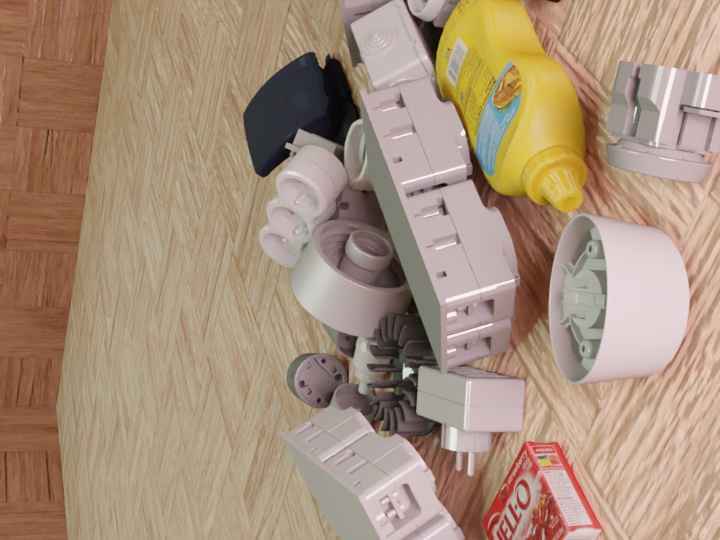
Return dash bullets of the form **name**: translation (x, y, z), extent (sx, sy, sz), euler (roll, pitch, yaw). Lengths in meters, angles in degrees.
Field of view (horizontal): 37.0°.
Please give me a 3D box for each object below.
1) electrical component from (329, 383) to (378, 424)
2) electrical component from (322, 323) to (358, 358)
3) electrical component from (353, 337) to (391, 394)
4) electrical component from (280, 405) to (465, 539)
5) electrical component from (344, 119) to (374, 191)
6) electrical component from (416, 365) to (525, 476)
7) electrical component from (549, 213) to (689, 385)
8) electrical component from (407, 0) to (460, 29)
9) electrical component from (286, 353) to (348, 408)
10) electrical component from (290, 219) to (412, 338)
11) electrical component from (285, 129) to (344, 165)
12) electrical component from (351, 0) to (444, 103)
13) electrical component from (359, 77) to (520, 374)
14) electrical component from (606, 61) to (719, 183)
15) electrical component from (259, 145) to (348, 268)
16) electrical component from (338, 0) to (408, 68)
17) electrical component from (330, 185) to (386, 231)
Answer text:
- **electrical component**: translation (-0.015, 0.152, 1.028), extent (0.043, 0.043, 0.081), euler (-111, 32, -45)
- **electrical component**: translation (-0.015, 0.047, 1.041), extent (0.081, 0.043, 0.043), euler (-127, 44, -58)
- **electrical component**: translation (0.010, 0.086, 0.987), extent (0.035, 0.035, 0.061), euler (-121, 38, -54)
- **electrical component**: translation (0.012, 0.183, 0.873), extent (0.105, 0.060, 0.186), euler (63, 163, -15)
- **electrical component**: translation (0.023, -0.101, 0.943), extent (0.095, 0.059, 0.053), euler (166, 106, -67)
- **electrical component**: translation (0.079, 0.113, 0.794), extent (0.083, 0.047, 0.075), euler (-175, 88, -68)
- **electrical component**: translation (0.142, 0.017, 0.625), extent (0.099, 0.064, 0.099), euler (-177, 90, -68)
- **electrical component**: translation (0.073, -0.220, 0.838), extent (0.078, 0.057, 0.058), euler (124, 143, -52)
- **electrical component**: translation (-0.046, 0.111, 1.098), extent (0.047, 0.055, 0.055), euler (179, 94, -72)
- **electrical component**: translation (0.000, 0.000, 0.932), extent (0.060, 0.108, 0.108), euler (-65, 31, 33)
- **electrical component**: translation (-0.047, -0.099, 1.047), extent (0.063, 0.042, 0.081), euler (-66, -13, 8)
- **electrical component**: translation (0.038, -0.158, 0.866), extent (0.099, 0.048, 0.099), euler (51, -164, -47)
- **electrical component**: translation (0.058, -0.036, 0.780), extent (0.105, 0.060, 0.186), euler (82, 171, -60)
- **electrical component**: translation (0.167, -0.080, 0.586), extent (0.078, 0.058, 0.057), euler (-145, 63, -64)
- **electrical component**: translation (-0.045, -0.066, 0.979), extent (0.073, 0.052, 0.138), euler (-53, -6, -34)
- **electrical component**: translation (0.005, -0.275, 0.923), extent (0.186, 0.060, 0.105), euler (74, -172, -65)
- **electrical component**: translation (-0.008, -0.046, 1.028), extent (0.055, 0.050, 0.089), euler (-134, 50, -61)
